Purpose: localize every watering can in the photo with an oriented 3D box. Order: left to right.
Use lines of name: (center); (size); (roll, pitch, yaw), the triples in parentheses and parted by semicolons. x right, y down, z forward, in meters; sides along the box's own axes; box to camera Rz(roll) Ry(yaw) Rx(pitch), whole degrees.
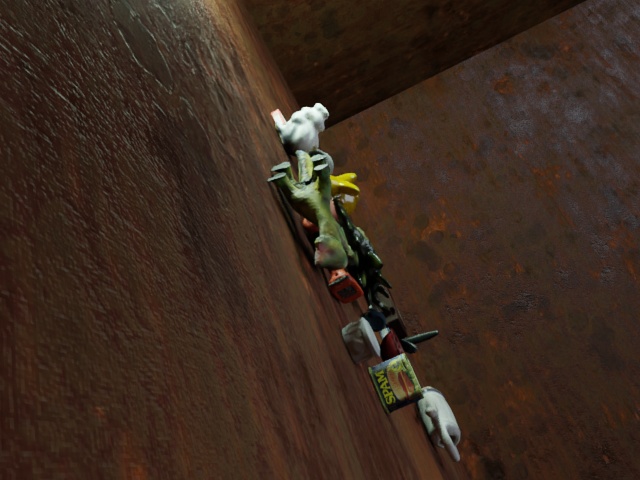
watering can: (0.381, 0.576, 1.685); (0.104, 0.341, 0.229); (-26, 33, 5)

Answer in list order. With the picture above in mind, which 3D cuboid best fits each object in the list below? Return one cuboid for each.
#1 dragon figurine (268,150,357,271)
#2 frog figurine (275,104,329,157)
dragon figurine: (0.003, -0.053, 1.045); (0.122, 0.240, 0.416); (-22, 16, 9)
frog figurine: (-0.039, -0.323, 1.527); (0.159, 0.135, 0.125); (-25, 35, 6)
